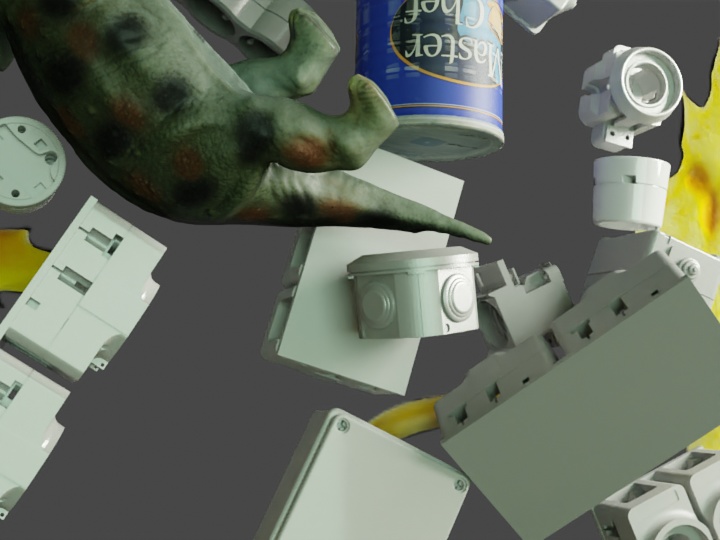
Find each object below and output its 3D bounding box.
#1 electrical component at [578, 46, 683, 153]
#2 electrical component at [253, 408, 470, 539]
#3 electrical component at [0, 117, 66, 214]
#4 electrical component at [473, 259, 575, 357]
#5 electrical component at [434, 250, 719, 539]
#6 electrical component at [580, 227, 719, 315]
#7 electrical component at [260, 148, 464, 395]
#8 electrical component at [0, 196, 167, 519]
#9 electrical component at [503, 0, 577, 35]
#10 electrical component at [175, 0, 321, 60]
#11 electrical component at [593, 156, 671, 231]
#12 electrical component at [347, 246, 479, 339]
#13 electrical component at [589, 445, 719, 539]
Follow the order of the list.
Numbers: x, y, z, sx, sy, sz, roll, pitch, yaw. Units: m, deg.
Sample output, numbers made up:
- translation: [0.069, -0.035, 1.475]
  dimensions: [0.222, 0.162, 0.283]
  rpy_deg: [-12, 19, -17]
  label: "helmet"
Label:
- translation: [0.203, -0.133, 0.803]
  dimensions: [0.058, 0.057, 0.078]
  rpy_deg: [13, 80, -16]
  label: "electrical component"
- translation: [0.000, 0.161, 0.705]
  dimensions: [0.109, 0.056, 0.108]
  rpy_deg: [29, 76, -12]
  label: "electrical component"
- translation: [-0.213, -0.063, 0.669]
  dimensions: [0.055, 0.047, 0.055]
  rpy_deg: [2, 83, -17]
  label: "electrical component"
- translation: [0.116, 0.028, 0.766]
  dimensions: [0.064, 0.042, 0.081]
  rpy_deg: [-24, 92, -22]
  label: "electrical component"
- translation: [0.155, 0.084, 0.716]
  dimensions: [0.186, 0.060, 0.105]
  rpy_deg: [-36, 111, 10]
  label: "electrical component"
- translation: [0.210, 0.012, 0.768]
  dimensions: [0.062, 0.096, 0.061]
  rpy_deg: [23, 80, -14]
  label: "electrical component"
- translation: [0.000, 0.000, 0.721]
  dimensions: [0.089, 0.062, 0.150]
  rpy_deg: [19, 78, -15]
  label: "electrical component"
- translation: [-0.188, 0.057, 0.632]
  dimensions: [0.060, 0.105, 0.186]
  rpy_deg: [34, 75, -11]
  label: "electrical component"
- translation: [0.129, -0.240, 0.798]
  dimensions: [0.100, 0.048, 0.099]
  rpy_deg: [38, 74, -9]
  label: "electrical component"
- translation: [-0.080, -0.198, 0.724]
  dimensions: [0.138, 0.052, 0.073]
  rpy_deg: [37, 74, -10]
  label: "electrical component"
- translation: [0.199, -0.056, 0.795]
  dimensions: [0.055, 0.055, 0.047]
  rpy_deg: [7, 85, -17]
  label: "electrical component"
- translation: [0.033, 0.014, 0.655]
  dimensions: [0.080, 0.080, 0.051]
  rpy_deg: [-5, 91, -18]
  label: "electrical component"
- translation: [0.257, 0.235, 0.775]
  dimensions: [0.105, 0.060, 0.186]
  rpy_deg: [-23, 91, -19]
  label: "electrical component"
